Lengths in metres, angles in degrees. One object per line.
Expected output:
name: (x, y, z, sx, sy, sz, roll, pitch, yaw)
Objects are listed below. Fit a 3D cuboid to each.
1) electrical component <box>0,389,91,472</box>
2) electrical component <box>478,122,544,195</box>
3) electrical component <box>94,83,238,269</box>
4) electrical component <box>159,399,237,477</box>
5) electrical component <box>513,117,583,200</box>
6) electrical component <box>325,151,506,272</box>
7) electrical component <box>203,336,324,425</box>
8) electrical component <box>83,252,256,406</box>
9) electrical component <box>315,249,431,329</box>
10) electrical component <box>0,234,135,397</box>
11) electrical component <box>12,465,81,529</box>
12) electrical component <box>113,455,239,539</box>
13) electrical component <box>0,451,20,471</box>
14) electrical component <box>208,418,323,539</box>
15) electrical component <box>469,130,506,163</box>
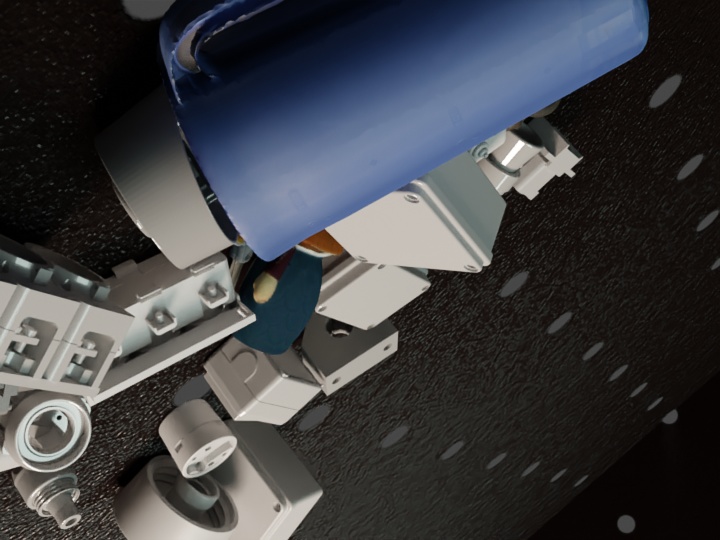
electrical component: (-0.217, 0.102, 0.728, 0.078, 0.057, 0.058, 13, 95, -37)
electrical component: (0.122, -0.097, 0.915, 0.045, 0.045, 0.055, -4, 138, -52)
electrical component: (-0.105, -0.053, 0.615, 0.064, 0.099, 0.099, -32, 155, -1)
electrical component: (-0.144, 0.147, 0.947, 0.055, 0.047, 0.055, -32, 154, -18)
electrical component: (0.158, -0.099, 0.966, 0.064, 0.042, 0.081, -43, 155, 15)
electrical component: (0.025, -0.050, 0.713, 0.109, 0.109, 0.056, 44, 59, -48)
electrical component: (-0.082, 0.094, 0.928, 0.061, 0.061, 0.096, -43, 155, 9)
electrical component: (-0.145, 0.030, 0.729, 0.121, 0.079, 0.063, -28, 131, -25)
electrical component: (0.000, 0.000, 0.878, 0.078, 0.057, 0.113, -36, 157, 14)
electrical component: (-0.204, 0.014, 0.579, 0.061, 0.089, 0.150, -62, 154, 1)
electrical component: (-0.240, 0.172, 0.838, 0.043, 0.062, 0.043, -32, 154, -18)
electrical component: (-0.160, 0.214, 0.973, 0.060, 0.108, 0.108, -53, 153, 13)
electrical component: (-0.250, 0.124, 0.773, 0.046, 0.040, 0.040, -15, 146, -32)
electrical component: (-0.107, 0.212, 1.037, 0.056, 0.108, 0.108, -12, 144, -50)
electrical component: (0.058, -0.106, 0.749, 0.062, 0.096, 0.061, -36, 155, -9)
